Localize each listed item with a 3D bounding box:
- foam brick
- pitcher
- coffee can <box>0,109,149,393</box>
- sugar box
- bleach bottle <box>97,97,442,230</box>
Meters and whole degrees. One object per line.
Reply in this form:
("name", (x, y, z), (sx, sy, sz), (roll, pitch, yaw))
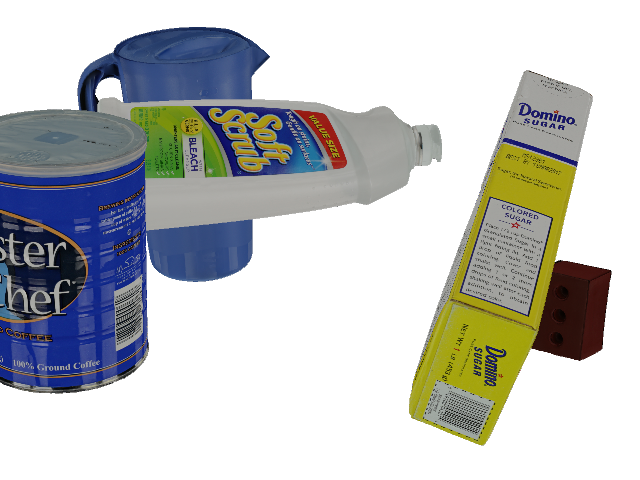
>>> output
("foam brick", (0.227, 0.063, 0.970), (0.053, 0.078, 0.051), (13, 18, 35))
("pitcher", (-0.139, -0.084, 1.072), (0.149, 0.243, 0.144), (12, 28, 26))
("coffee can", (-0.153, 0.004, 0.632), (0.103, 0.140, 0.103), (3, 23, -1))
("sugar box", (0.093, 0.004, 0.533), (0.048, 0.093, 0.176), (21, 48, 8))
("bleach bottle", (-0.036, -0.067, 0.801), (0.250, 0.102, 0.068), (-6, -30, -5))
